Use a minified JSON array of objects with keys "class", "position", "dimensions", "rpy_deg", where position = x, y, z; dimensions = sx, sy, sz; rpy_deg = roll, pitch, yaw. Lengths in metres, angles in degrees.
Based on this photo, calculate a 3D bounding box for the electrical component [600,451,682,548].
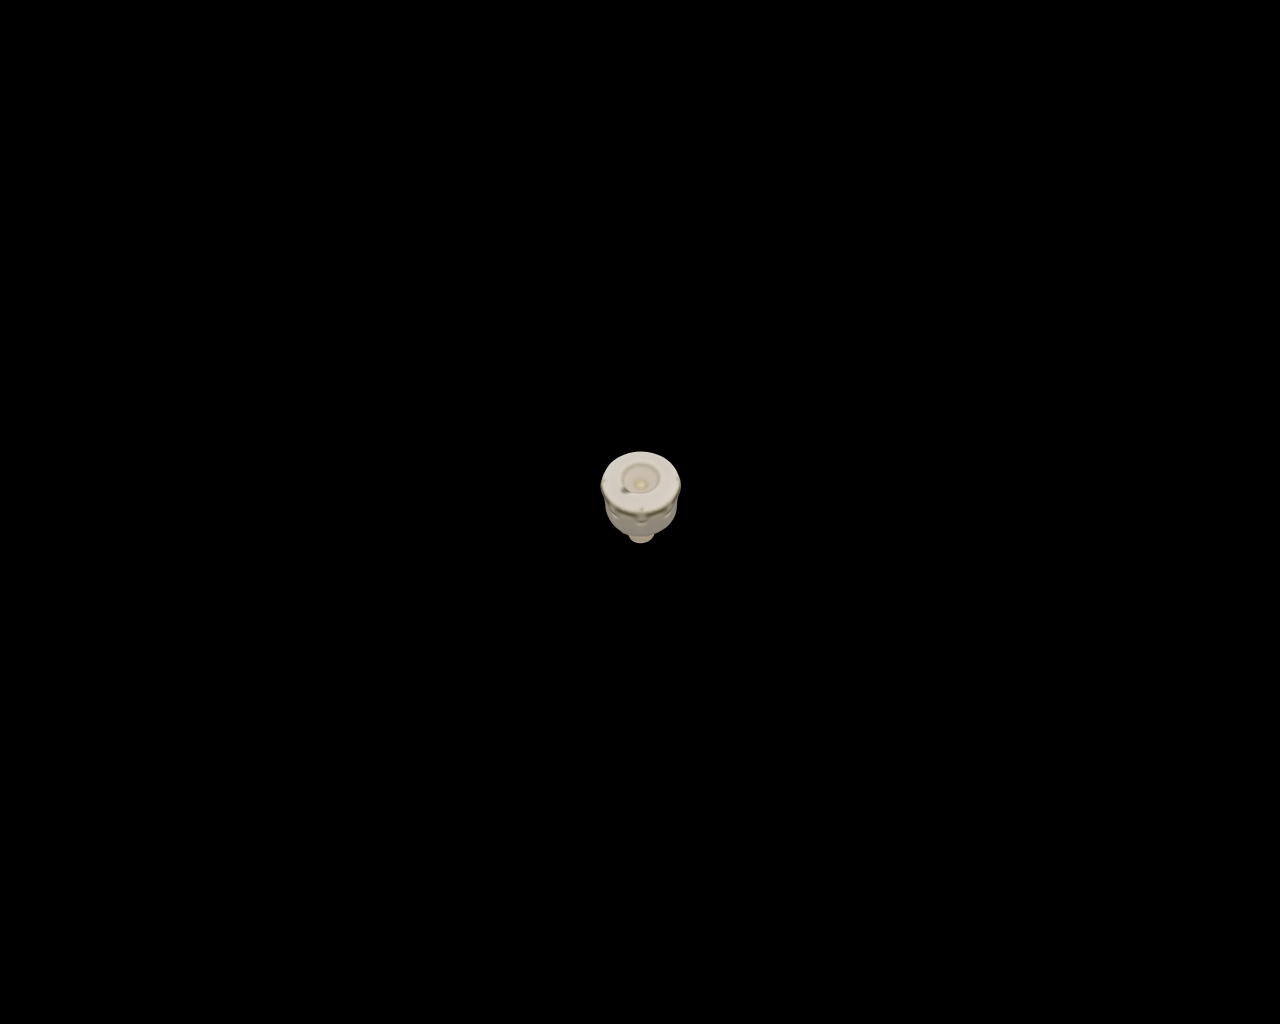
[{"class":"electrical component","position":[0.001,-0.003,0.650],"dimensions":[0.048,0.048,0.062],"rpy_deg":[0,-36,0]}]
